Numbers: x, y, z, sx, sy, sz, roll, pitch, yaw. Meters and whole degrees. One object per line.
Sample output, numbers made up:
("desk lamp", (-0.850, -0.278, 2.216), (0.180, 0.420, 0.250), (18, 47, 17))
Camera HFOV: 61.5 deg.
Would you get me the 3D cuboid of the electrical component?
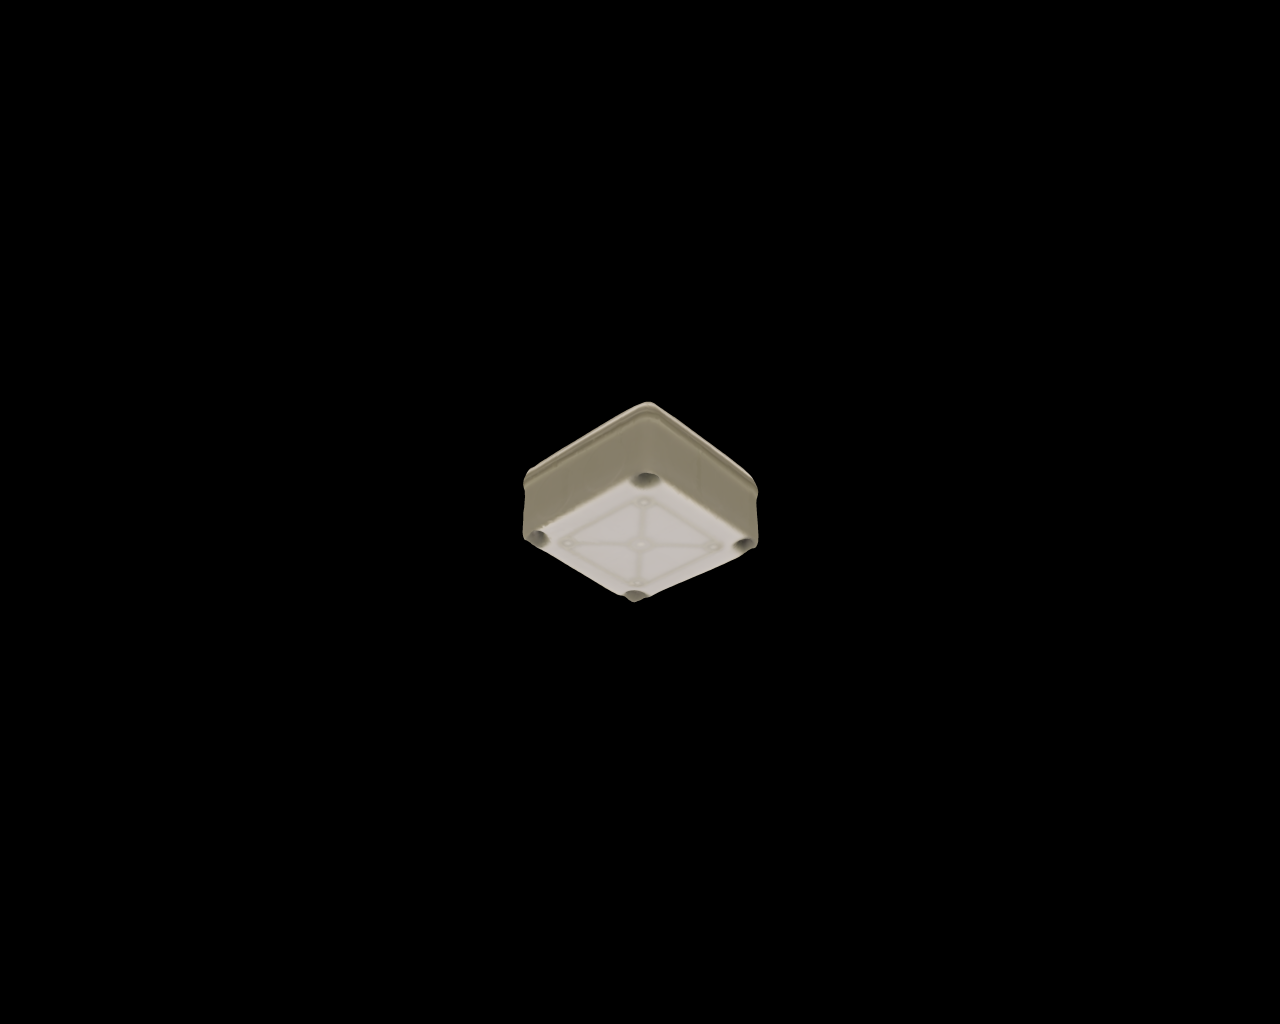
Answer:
("electrical component", (0.001, -0.003, 0.650), (0.108, 0.056, 0.108), (-27, -44, 33))
